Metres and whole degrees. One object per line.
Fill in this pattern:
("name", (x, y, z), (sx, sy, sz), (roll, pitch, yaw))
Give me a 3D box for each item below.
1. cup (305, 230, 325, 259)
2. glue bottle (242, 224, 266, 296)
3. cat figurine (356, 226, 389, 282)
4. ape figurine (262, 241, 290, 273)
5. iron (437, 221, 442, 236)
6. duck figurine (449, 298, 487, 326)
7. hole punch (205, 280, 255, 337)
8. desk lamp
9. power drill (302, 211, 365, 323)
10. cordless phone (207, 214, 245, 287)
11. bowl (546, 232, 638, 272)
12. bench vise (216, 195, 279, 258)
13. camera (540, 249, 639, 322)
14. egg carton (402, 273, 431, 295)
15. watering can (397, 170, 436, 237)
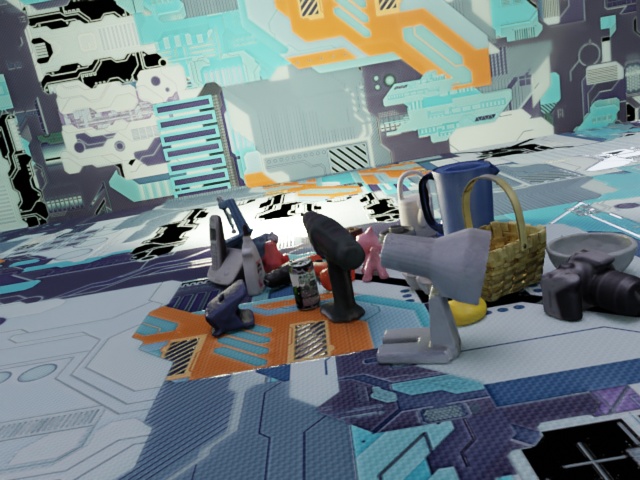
("cup", (0.015, 0.006, 1.597), (0.092, 0.095, 0.117), (-13, 15, -12))
("glue bottle", (-0.170, 0.046, 1.411), (0.037, 0.173, 0.078), (-8, 15, 9))
("cat figurine", (0.123, 0.028, 1.393), (0.067, 0.118, 0.127), (-10, 14, 0))
("ape figurine", (-0.125, 0.046, 1.542), (0.077, 0.092, 0.076), (-7, 15, 12))
("iron", (0.417, -0.088, 1.591), (0.118, 0.141, 0.259), (1, 18, 37))
("duck figurine", (0.263, 0.105, 1.064), (0.105, 0.086, 0.077), (-21, 18, -36))
("hole punch", (-0.197, 0.143, 1.222), (0.101, 0.091, 0.108), (-13, 15, -9))
("desk lamp", (0.183, 0.086, 0.931), (0.202, 0.214, 0.118), (-6, 15, 17))
("power drill", (0.027, 0.053, 1.175), (0.076, 0.208, 0.229), (-16, 15, -20))
("cordless phone", (-0.249, 0.027, 1.514), (0.094, 0.185, 0.147), (-22, 19, -38))
("bowl", (0.540, 0.041, 1.143), (0.167, 0.075, 0.167), (-9, 14, 3))
("bench vise", (-0.212, -0.026, 1.623), (0.207, 0.220, 0.121), (-7, 15, 11))
("camera", (0.478, 0.079, 0.988), (0.143, 0.101, 0.136), (-15, 15, -19))
("egg carton", (0.262, 0.066, 1.249), (0.151, 0.069, 0.107), (-17, 16, -26))
("watering can", (0.278, -0.104, 1.641), (0.101, 0.194, 0.172), (-17, 16, -26))
